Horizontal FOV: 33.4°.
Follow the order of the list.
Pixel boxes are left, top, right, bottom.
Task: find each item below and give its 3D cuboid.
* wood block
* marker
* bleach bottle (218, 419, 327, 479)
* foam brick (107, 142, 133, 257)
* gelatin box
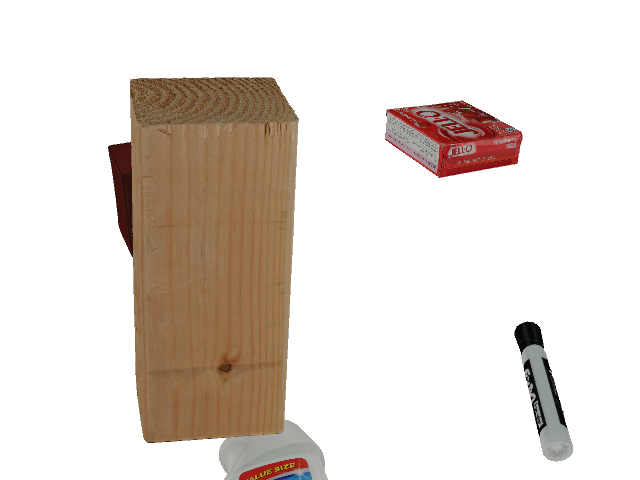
[{"bbox_3d":[-0.069,0.011,0.655,0.090,0.206,0.090,-2,25,-12],"label":"wood block"},{"bbox_3d":[0.147,0.096,0.710,0.020,0.020,0.121,0,35,0],"label":"marker"},{"bbox_3d":[-0.036,0.203,0.724,0.102,0.068,0.251,-7,32,-6],"label":"bleach bottle"},{"bbox_3d":[-0.137,-0.036,0.862,0.053,0.078,0.051,-12,32,-17],"label":"foam brick"},{"bbox_3d":[0.104,-0.082,0.842,0.073,0.030,0.089,-10,27,-23],"label":"gelatin box"}]
